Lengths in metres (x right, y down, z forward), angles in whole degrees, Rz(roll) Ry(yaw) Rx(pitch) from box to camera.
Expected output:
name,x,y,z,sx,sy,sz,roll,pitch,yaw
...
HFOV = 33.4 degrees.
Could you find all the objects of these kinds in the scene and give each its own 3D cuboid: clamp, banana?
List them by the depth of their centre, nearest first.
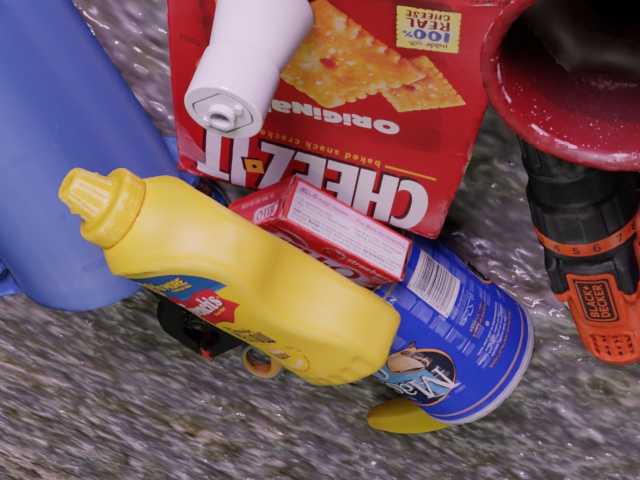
name,x,y,z,sx,sy,sz,roll,pitch,yaw
clamp,-0.106,0.050,0.869,0.120,0.039,0.172,19,149,0
banana,0.100,0.128,0.894,0.069,0.037,0.198,23,150,-4

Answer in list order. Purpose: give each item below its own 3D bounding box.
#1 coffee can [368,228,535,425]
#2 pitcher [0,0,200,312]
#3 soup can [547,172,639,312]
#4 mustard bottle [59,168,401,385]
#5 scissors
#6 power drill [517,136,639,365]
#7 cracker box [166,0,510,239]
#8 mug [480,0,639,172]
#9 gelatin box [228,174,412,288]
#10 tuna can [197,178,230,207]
name,x,y,z,sx,sy,sz,roll,pitch,yaw
coffee can,0.062,0.048,0.719,0.140,0.102,0.103,37,144,-30
pitcher,-0.183,-0.071,0.619,0.145,0.149,0.242,3,143,24
soup can,0.175,-0.002,0.616,0.068,0.068,0.102,15,150,4
mustard bottle,-0.054,0.015,0.571,0.191,0.058,0.096,32,161,-29
scissors,-0.014,0.080,0.895,0.096,0.016,0.202,20,149,-8
power drill,0.193,-0.007,0.490,0.188,0.057,0.184,1,141,29
cracker box,0.008,-0.095,0.547,0.164,0.072,0.214,16,150,4
mug,0.112,-0.078,0.396,0.093,0.081,0.117,13,145,11
gelatin box,-0.004,0.001,0.619,0.089,0.030,0.073,27,156,-27
tuna can,-0.109,-0.019,0.765,0.086,0.033,0.086,13,149,8
